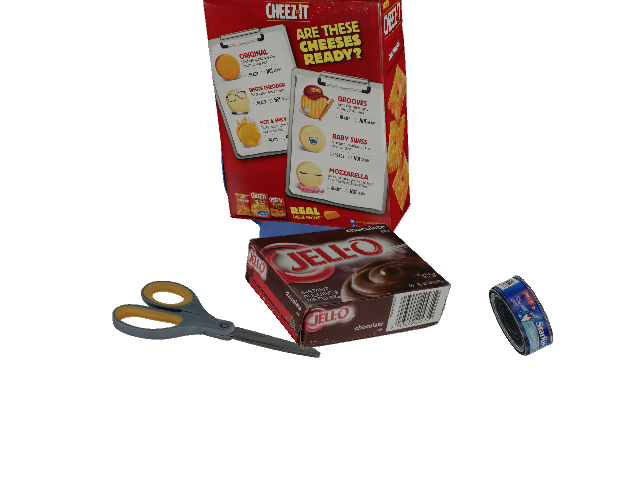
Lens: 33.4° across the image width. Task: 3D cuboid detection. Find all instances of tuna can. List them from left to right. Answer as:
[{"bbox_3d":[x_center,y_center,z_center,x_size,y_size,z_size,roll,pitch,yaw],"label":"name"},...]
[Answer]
[{"bbox_3d":[0.222,0.084,1.189,0.033,0.086,0.086,-25,3,-6],"label":"tuna can"}]

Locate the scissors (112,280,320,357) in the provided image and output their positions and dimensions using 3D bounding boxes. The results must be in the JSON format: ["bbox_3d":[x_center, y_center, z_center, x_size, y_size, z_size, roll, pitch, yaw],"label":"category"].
[{"bbox_3d":[-0.099,0.075,1.036,0.201,0.016,0.096,5,31,0],"label":"scissors"}]

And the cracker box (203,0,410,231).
[{"bbox_3d":[-0.007,-0.121,0.965,0.164,0.214,0.072,6,29,20],"label":"cracker box"}]

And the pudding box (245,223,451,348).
[{"bbox_3d":[0.017,0.028,0.729,0.113,0.039,0.090,-5,32,-29],"label":"pudding box"}]

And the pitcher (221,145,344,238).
[{"bbox_3d":[-0.022,-0.059,1.224,0.144,0.243,0.149,-20,36,-40],"label":"pitcher"}]
